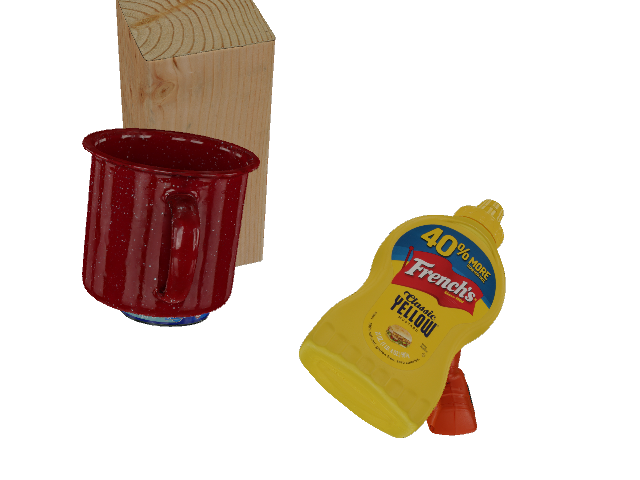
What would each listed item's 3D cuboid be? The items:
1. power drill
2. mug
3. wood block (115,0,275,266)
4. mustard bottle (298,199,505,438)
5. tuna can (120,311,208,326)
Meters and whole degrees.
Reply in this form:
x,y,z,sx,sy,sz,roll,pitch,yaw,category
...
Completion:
x,y,z,sx,sy,sz,roll,pitch,yaw,category
0.141,0.110,1.136,0.057,0.188,0.184,0,24,-1,power drill
-0.080,-0.006,0.560,0.093,0.081,0.117,3,18,-20,mug
-0.093,-0.077,0.783,0.090,0.206,0.090,-12,47,-18,wood block
0.075,0.039,0.750,0.096,0.191,0.058,38,-30,6,mustard bottle
-0.143,0.050,0.984,0.086,0.034,0.086,6,16,-2,tuna can
